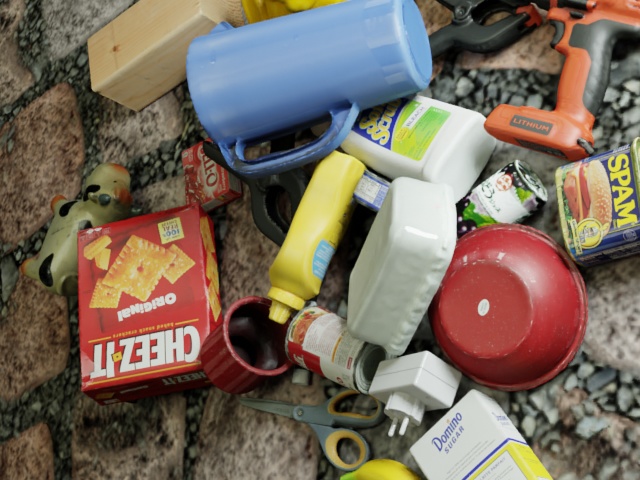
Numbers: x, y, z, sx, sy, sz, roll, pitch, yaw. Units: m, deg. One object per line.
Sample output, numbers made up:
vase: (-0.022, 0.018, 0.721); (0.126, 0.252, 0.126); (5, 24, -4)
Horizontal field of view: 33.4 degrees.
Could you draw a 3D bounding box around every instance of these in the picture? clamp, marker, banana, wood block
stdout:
clamp: (-0.062, -0.070, 1.252); (0.165, 0.036, 0.210); (-28, 72, 39)
marker: (-0.015, 0.101, 1.189); (0.020, 0.020, 0.121); (-6, 71, 38)
banana: (0.095, 0.275, 1.029); (0.198, 0.037, 0.070); (48, 122, 40)
wood block: (-0.208, -0.270, 1.431); (0.206, 0.090, 0.091); (-27, 60, 30)
clamp: (0.152, -0.229, 1.153); (0.172, 0.039, 0.120); (14, 85, 41)

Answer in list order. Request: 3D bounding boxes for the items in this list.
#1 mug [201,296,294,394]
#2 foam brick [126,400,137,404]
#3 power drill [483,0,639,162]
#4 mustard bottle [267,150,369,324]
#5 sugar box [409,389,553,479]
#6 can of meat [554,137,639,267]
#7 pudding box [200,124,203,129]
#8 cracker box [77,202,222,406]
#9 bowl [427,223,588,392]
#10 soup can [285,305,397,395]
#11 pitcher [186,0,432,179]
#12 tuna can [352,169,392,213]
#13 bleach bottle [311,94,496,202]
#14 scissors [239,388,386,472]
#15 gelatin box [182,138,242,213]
mug: (-0.076, 0.113, 1.188); (0.082, 0.093, 0.117); (-44, 10, 49)
foam brick: (-0.253, 0.159, 1.343); (0.051, 0.052, 0.078); (-52, 51, 13)
power drill: (0.229, -0.182, 1.046); (0.185, 0.057, 0.187); (22, 91, 31)
mustard bottle: (-0.008, 0.001, 1.156); (0.058, 0.096, 0.191); (22, 84, 13)
sugar box: (0.164, 0.233, 0.978); (0.093, 0.048, 0.176); (-47, 47, 17)
can of meat: (0.268, -0.032, 0.978); (0.084, 0.057, 0.102); (-19, 64, 36)
pudding box: (-0.116, -0.201, 1.365); (0.090, 0.039, 0.113); (-30, 58, 28)
cracker box: (-0.205, 0.076, 1.283); (0.164, 0.072, 0.214); (-12, 64, 9)
bowl: (0.164, 0.064, 1.000); (0.162, 0.055, 0.162); (-1, 89, 30)
soup can: (0.022, 0.115, 1.121); (0.102, 0.068, 0.068); (19, 87, 41)
pitcher: (-0.009, -0.172, 1.133); (0.243, 0.149, 0.145); (-12, 25, 21)
tuna can: (0.078, -0.041, 1.117); (0.086, 0.086, 0.034); (32, 98, 42)
bleach bottle: (0.066, -0.117, 1.165); (0.251, 0.068, 0.102); (24, 73, 44)
scissors: (-0.013, 0.206, 1.152); (0.202, 0.016, 0.096); (-15, 66, 36)
gelatin box: (-0.137, -0.084, 1.347); (0.073, 0.030, 0.089); (-24, 61, 31)
